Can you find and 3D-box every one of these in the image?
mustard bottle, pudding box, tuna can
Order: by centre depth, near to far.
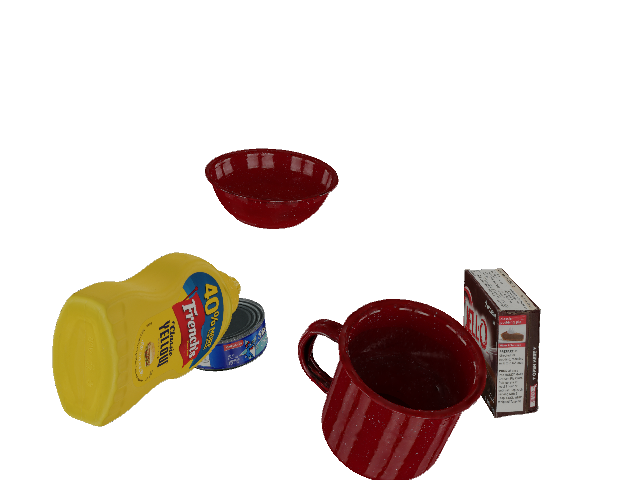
[{"bbox_3d":[-0.118,0.061,0.803,0.058,0.096,0.191,13,20,25],"label":"mustard bottle"},{"bbox_3d":[0.145,0.080,0.867,0.039,0.090,0.113,-4,15,-7],"label":"pudding box"},{"bbox_3d":[-0.093,0.089,1.014,0.086,0.034,0.086,-6,25,2],"label":"tuna can"}]

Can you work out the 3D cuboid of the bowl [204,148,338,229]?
[{"bbox_3d":[-0.061,-0.058,1.294,0.162,0.055,0.162,4,26,-2],"label":"bowl"}]

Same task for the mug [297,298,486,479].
[{"bbox_3d":[0.037,0.092,0.673,0.117,0.082,0.093,27,43,11],"label":"mug"}]
